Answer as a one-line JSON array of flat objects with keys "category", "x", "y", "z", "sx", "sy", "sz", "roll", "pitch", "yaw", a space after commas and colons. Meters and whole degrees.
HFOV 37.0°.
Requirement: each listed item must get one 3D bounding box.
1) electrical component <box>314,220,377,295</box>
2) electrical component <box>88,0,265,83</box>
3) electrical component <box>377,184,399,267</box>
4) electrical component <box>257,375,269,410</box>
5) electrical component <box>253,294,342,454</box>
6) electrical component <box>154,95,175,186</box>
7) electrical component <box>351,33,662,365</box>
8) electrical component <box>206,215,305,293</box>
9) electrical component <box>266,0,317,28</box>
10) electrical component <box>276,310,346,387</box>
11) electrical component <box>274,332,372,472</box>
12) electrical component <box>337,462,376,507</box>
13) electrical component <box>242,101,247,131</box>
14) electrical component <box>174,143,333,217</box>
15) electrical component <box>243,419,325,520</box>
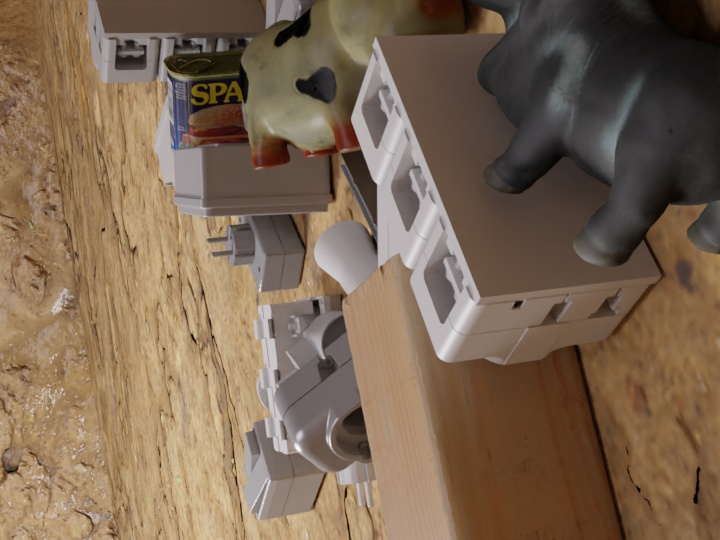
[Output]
[{"category": "electrical component", "x": 0.000, "y": 0.000, "z": 0.758, "sx": 0.065, "sy": 0.044, "sz": 0.044, "roll": -127, "pitch": 36, "yaw": -46}, {"category": "electrical component", "x": -0.167, "y": -0.218, "z": 0.986, "sx": 0.061, "sy": 0.150, "sz": 0.089, "roll": 108, "pitch": 149, "yaw": -45}, {"category": "electrical component", "x": 0.045, "y": -0.030, "z": 0.616, "sx": 0.076, "sy": 0.047, "sz": 0.083, "roll": -147, "pitch": 54, "yaw": -65}, {"category": "electrical component", "x": -0.062, "y": 0.106, "z": 0.949, "sx": 0.055, "sy": 0.048, "sz": 0.066, "roll": 12, "pitch": 107, "yaw": 61}, {"category": "electrical component", "x": -0.045, "y": 0.084, "z": 0.870, "sx": 0.079, "sy": 0.063, "sz": 0.121, "roll": 169, "pitch": 95, "yaw": -70}, {"category": "electrical component", "x": -0.166, "y": -0.138, "z": 1.112, "sx": 0.113, "sy": 0.078, "sz": 0.057, "roll": 132, "pitch": 125, "yaw": -64}, {"category": "electrical component", "x": 0.061, "y": -0.036, "z": 0.509, "sx": 0.061, "sy": 0.089, "sz": 0.150, "roll": 112, "pitch": 146, "yaw": -52}, {"category": "electrical component", "x": -0.099, "y": -0.023, "z": 0.966, "sx": 0.083, "sy": 0.076, "sz": 0.047, "roll": -116, "pitch": 28, "yaw": -42}, {"category": "electrical component", "x": -0.034, "y": -0.180, "z": 0.766, "sx": 0.096, "sy": 0.061, "sz": 0.061, "roll": 108, "pitch": 149, "yaw": -48}, {"category": "electrical component", "x": -0.027, "y": 0.062, "z": 0.777, "sx": 0.043, "sy": 0.079, "sz": 0.077, "roll": 55, "pitch": 171, "yaw": -5}, {"category": "electrical component", "x": -0.003, "y": 0.085, "z": 0.711, "sx": 0.053, "sy": 0.095, "sz": 0.059, "roll": 46, "pitch": -171, "yaw": -41}, {"category": "electrical component", "x": 0.000, "y": 0.135, "z": 0.787, "sx": 0.066, "sy": 0.047, "sz": 0.076, "roll": 157, "pitch": 106, "yaw": -69}, {"category": "electrical component", "x": -0.055, "y": -0.134, "z": 0.843, "sx": 0.078, "sy": 0.057, "sz": 0.058, "roll": 145, "pitch": 117, "yaw": -67}, {"category": "electrical component", "x": -0.090, "y": -0.075, "z": 0.881, "sx": 0.109, "sy": 0.109, "sz": 0.056, "roll": -167, "pitch": 74, "yaw": -69}, {"category": "electrical component", "x": -0.074, "y": 0.184, "z": 0.981, "sx": 0.096, "sy": 0.061, "sz": 0.061, "roll": 108, "pitch": 149, "yaw": -48}]
